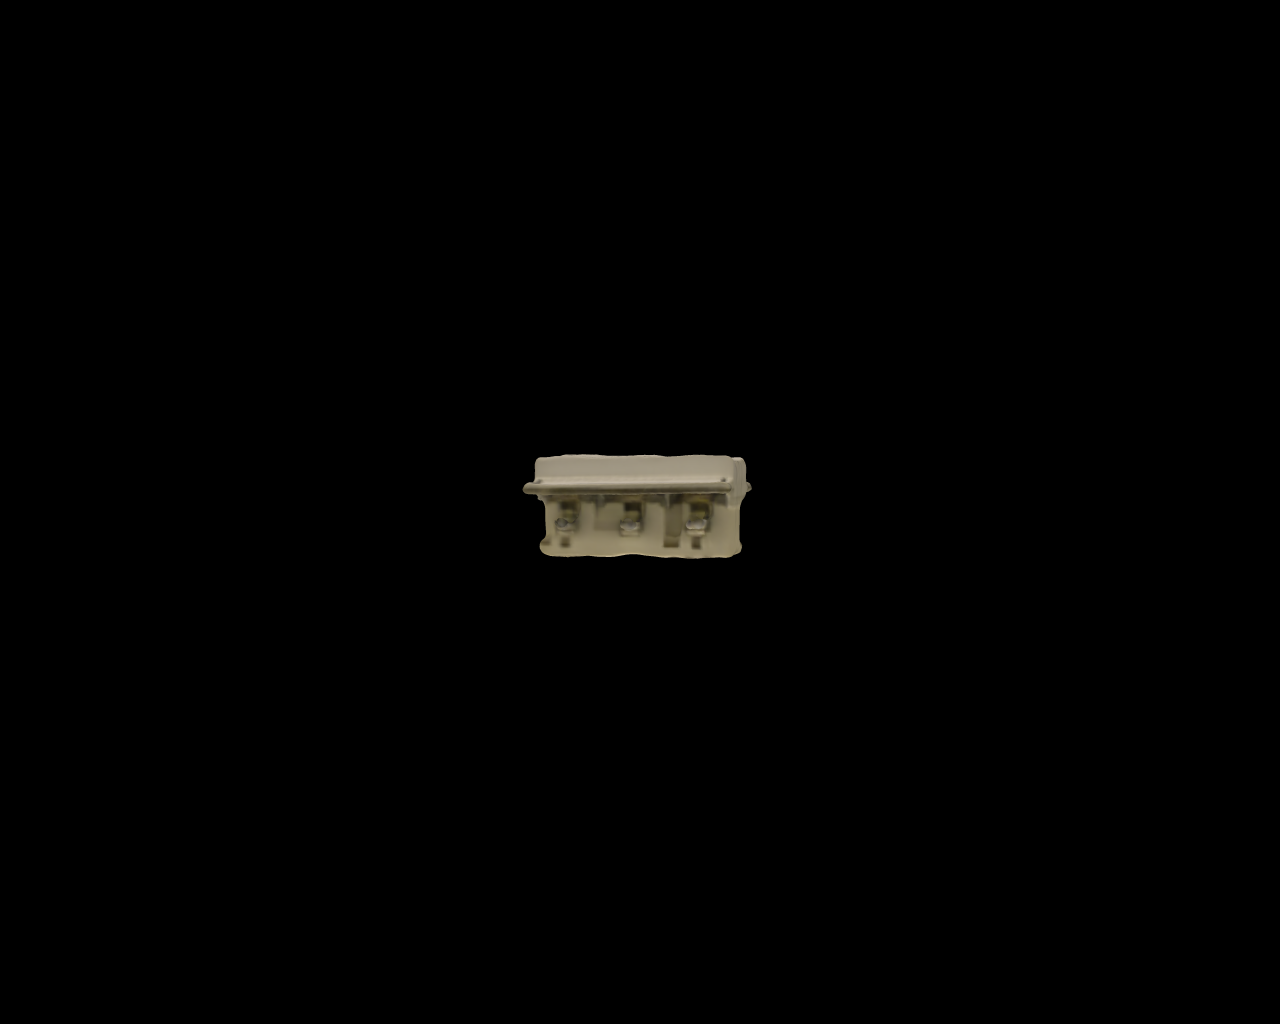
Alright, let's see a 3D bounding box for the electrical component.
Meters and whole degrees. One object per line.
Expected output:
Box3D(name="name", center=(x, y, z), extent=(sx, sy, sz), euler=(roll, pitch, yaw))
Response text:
Box3D(name="electrical component", center=(0.001, -0.003, 0.650), extent=(0.121, 0.063, 0.079), euler=(1, 4, 15))
